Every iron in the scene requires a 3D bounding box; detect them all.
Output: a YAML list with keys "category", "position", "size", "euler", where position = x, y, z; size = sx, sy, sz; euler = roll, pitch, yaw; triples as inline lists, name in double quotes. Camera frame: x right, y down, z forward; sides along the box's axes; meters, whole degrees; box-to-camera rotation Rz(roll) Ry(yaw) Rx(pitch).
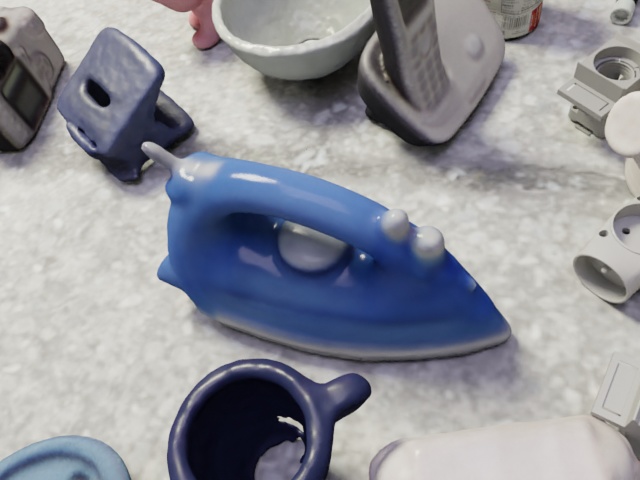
- category: "iron"
  position: [0.004, 0.001, 0.384]
  size: [0.257, 0.142, 0.119]
  euler: [14, 62, 19]

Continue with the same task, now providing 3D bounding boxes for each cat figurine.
- category: "cat figurine"
  position: [-0.119, -0.265, 0.586]
  size: [0.128, 0.118, 0.067]
  euler: [-17, 57, 1]

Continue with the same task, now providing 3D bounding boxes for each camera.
- category: "camera"
  position: [-0.361, -0.172, 0.587]
  size: [0.136, 0.101, 0.143]
  euler: [-1, 59, 11]

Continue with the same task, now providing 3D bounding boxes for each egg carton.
- category: "egg carton"
  position: [0.104, 0.157, 0.312]
  size: [0.150, 0.069, 0.107]
  euler: [-10, 57, 5]

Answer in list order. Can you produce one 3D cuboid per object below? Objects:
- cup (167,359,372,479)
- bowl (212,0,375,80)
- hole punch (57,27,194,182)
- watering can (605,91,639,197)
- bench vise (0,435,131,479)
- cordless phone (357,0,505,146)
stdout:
- category: "cup"
  position: [-0.020, 0.122, 0.343]
  size: [0.118, 0.095, 0.091]
  euler: [-27, 58, -6]
- category: "bowl"
  position: [-0.015, -0.211, 0.558]
  size: [0.167, 0.075, 0.167]
  euler: [-5, 58, 8]
- category: "hole punch"
  position: [-0.188, -0.126, 0.530]
  size: [0.101, 0.091, 0.108]
  euler: [-42, 60, -15]
- category: "watering can"
  position: [0.265, -0.091, 0.358]
  size: [0.173, 0.194, 0.100]
  euler: [-42, 60, -15]
- category: "bench vise"
  position: [-0.131, 0.170, 0.261]
  size: [0.121, 0.220, 0.206]
  euler: [-40, 60, -14]
- category: "cordless phone"
  position: [0.088, -0.181, 0.453]
  size: [0.094, 0.185, 0.148]
  euler: [24, 66, 24]
